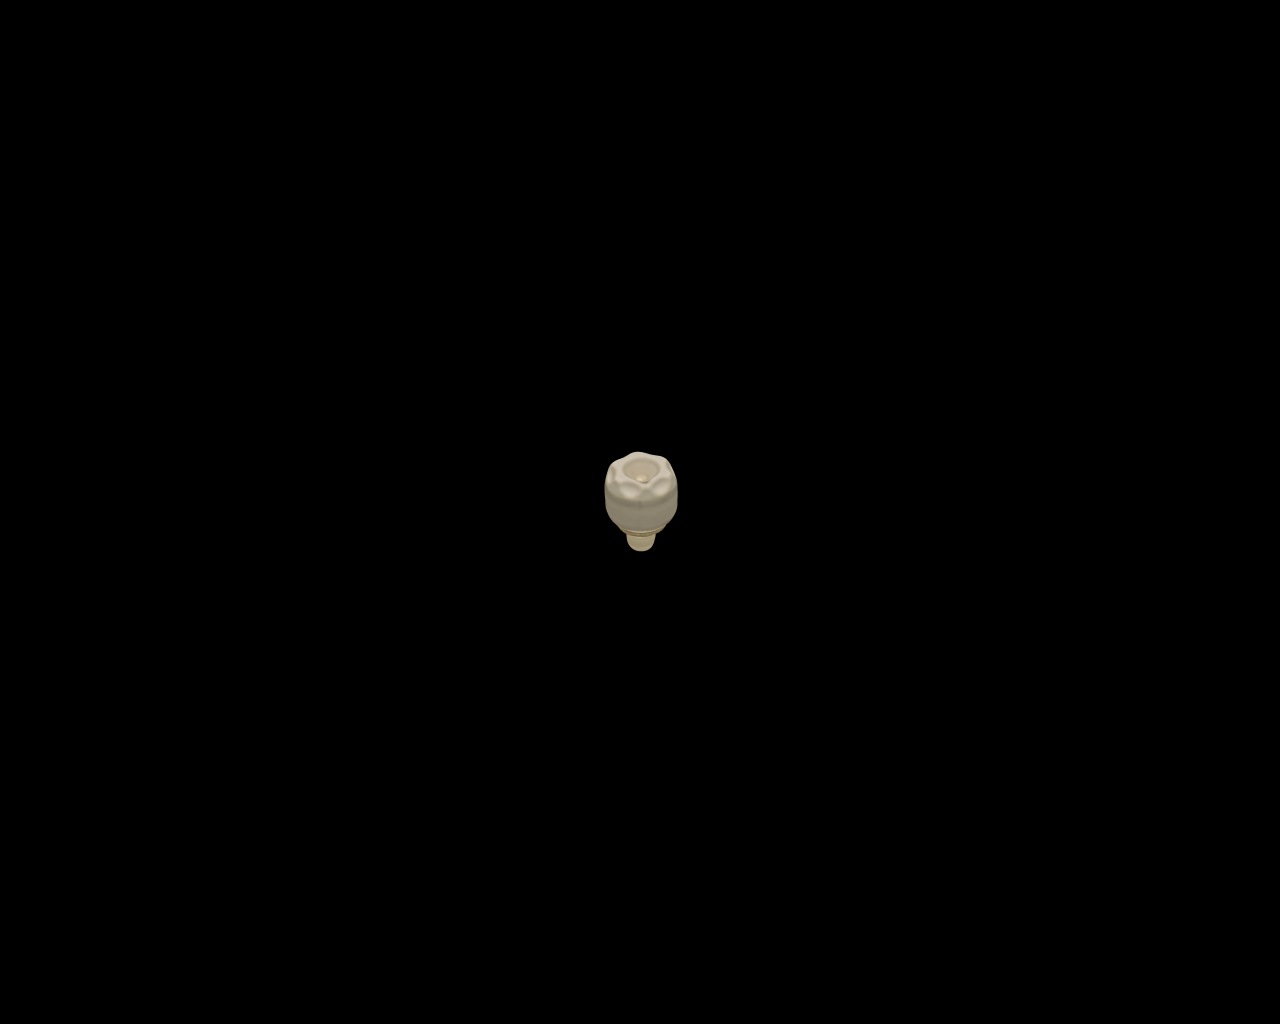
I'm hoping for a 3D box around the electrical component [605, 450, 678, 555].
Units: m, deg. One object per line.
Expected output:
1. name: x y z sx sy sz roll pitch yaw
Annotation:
1. electrical component: 0.001 -0.003 0.650 0.043 0.062 0.043 0 38 0
